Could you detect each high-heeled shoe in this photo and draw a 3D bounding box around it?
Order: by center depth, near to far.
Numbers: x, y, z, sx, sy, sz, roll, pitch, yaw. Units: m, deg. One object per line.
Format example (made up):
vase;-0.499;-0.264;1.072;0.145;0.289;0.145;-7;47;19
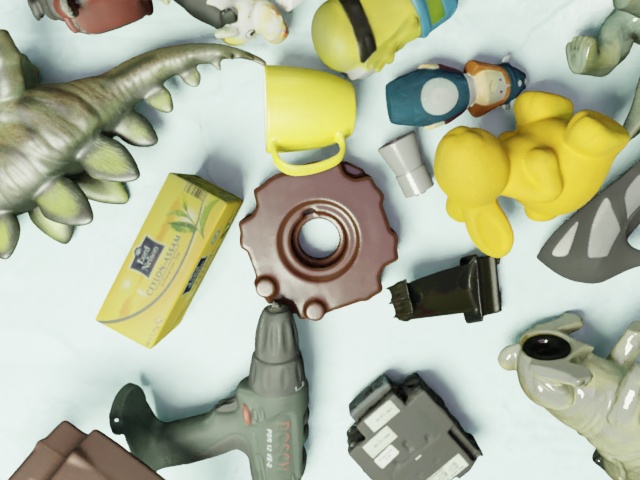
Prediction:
high-heeled shoe;0.324;-0.072;0.583;0.145;0.086;0.248;5;77;30

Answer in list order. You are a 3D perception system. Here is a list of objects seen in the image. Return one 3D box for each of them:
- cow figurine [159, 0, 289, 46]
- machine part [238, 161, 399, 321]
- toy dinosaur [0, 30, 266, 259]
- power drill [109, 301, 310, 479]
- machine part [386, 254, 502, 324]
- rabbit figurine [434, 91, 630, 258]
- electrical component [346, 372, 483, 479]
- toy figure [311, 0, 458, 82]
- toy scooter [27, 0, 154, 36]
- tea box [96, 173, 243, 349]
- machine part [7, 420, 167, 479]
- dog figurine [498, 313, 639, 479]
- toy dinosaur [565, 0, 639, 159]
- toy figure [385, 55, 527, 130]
cow figurine;-0.111;-0.255;0.555;0.098;0.068;0.167;-38;91;9
machine part;-0.001;-0.002;0.586;0.179;0.056;0.179;0;95;0
toy dinosaur;-0.287;-0.105;0.561;0.471;0.105;0.198;-33;100;5
power drill;-0.113;0.183;0.587;0.207;0.086;0.231;-10;108;-2
machine part;0.141;0.057;0.584;0.139;0.039;0.084;-5;101;-22
rabbit figurine;0.182;-0.071;0.539;0.173;0.122;0.162;-4;133;-27
electrical component;0.097;0.220;0.605;0.115;0.058;0.134;-40;94;2
toy figure;0.074;-0.237;0.549;0.180;0.082;0.089;-37;98;5
toy scooter;-0.211;-0.230;0.501;0.184;0.135;0.075;9;131;34
tea box;-0.154;0.017;0.569;0.068;0.098;0.169;29;97;-2
machine part;-0.227;0.294;0.553;0.201;0.087;0.201;38;132;-4
dog figurine;0.292;0.192;0.588;0.173;0.121;0.190;4;117;33
toy dinosaur;0.354;-0.278;0.528;0.192;0.131;0.404;-4;105;-7
toy figure;0.148;-0.155;0.570;0.155;0.058;0.064;-10;134;0
